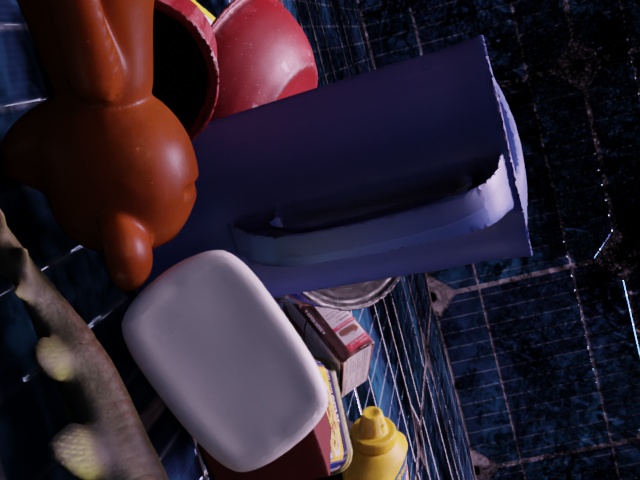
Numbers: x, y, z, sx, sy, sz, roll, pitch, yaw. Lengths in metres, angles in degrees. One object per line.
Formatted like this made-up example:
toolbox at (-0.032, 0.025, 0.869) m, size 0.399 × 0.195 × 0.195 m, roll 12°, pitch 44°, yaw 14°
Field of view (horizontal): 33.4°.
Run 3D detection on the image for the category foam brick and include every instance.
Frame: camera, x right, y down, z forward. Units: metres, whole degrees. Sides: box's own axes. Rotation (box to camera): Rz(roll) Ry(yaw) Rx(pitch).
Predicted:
foam brick at (-0.035, 0.131, 0.718) m, size 0.053 × 0.078 × 0.051 m, roll -87°, pitch 159°, yaw -58°

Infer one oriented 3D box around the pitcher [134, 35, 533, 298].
pitcher at (0.000, -0.027, 0.636) m, size 0.149 × 0.243 × 0.145 m, roll 56°, pitch 23°, yaw -64°

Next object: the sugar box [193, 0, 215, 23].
sugar box at (-0.103, -0.131, 0.786) m, size 0.176 × 0.048 × 0.093 m, roll 13°, pitch 63°, yaw -75°

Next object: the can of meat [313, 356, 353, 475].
can of meat at (-0.016, 0.146, 0.872) m, size 0.084 × 0.057 × 0.102 m, roll 30°, pitch 46°, yaw -74°

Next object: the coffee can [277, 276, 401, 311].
coffee can at (-0.005, 0.001, 0.827) m, size 0.140 × 0.102 × 0.103 m, roll 178°, pitch -102°, yaw -69°

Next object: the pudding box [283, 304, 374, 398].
pudding box at (0.006, 0.086, 0.962) m, size 0.090 × 0.039 × 0.113 m, roll 50°, pitch -14°, yaw 18°

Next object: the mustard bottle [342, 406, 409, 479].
mustard bottle at (0.053, 0.231, 0.985) m, size 0.096 × 0.058 × 0.191 m, roll -55°, pitch 147°, yaw -50°

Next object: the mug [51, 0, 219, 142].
mug at (-0.112, -0.109, 0.617) m, size 0.117 × 0.093 × 0.081 m, roll 35°, pitch 17°, yaw -14°

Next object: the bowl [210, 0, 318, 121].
bowl at (-0.048, -0.094, 0.748) m, size 0.162 × 0.055 × 0.162 m, roll -56°, pitch 167°, yaw -21°

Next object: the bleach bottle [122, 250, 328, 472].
bleach bottle at (-0.057, 0.070, 0.600) m, size 0.102 × 0.068 × 0.251 m, roll 54°, pitch -10°, yaw 1°

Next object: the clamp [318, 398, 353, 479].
clamp at (0.020, 0.218, 1.044) m, size 0.171 × 0.039 × 0.120 m, roll 63°, pitch 29°, yaw -51°
